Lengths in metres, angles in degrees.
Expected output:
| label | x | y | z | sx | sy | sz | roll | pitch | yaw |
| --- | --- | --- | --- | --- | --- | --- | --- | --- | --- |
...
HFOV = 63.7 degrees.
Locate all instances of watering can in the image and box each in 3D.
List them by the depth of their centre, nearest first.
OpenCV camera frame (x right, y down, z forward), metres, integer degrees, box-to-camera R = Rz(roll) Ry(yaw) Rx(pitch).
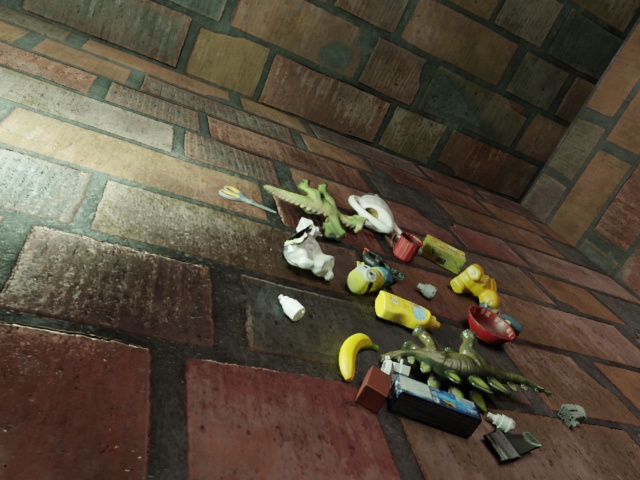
| label | x | y | z | sx | sy | sz | roll | pitch | yaw |
| --- | --- | --- | --- | --- | --- | --- | --- | --- | --- |
| watering can | 0.255 | -0.076 | 2.045 | 0.346 | 0.103 | 0.228 | 35 | 20 | -7 |

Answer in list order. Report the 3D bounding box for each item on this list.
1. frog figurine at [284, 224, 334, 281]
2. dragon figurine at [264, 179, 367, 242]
| label | x | y | z | sx | sy | sz | roll | pitch | yaw |
| --- | --- | --- | --- | --- | --- | --- | --- | --- | --- |
| frog figurine | -0.027 | 0.053 | 1.491 | 0.158 | 0.122 | 0.139 | 60 | 7 | -12 |
| dragon figurine | 0.006 | -0.091 | 1.815 | 0.410 | 0.120 | 0.247 | 2 | 40 | -42 |
